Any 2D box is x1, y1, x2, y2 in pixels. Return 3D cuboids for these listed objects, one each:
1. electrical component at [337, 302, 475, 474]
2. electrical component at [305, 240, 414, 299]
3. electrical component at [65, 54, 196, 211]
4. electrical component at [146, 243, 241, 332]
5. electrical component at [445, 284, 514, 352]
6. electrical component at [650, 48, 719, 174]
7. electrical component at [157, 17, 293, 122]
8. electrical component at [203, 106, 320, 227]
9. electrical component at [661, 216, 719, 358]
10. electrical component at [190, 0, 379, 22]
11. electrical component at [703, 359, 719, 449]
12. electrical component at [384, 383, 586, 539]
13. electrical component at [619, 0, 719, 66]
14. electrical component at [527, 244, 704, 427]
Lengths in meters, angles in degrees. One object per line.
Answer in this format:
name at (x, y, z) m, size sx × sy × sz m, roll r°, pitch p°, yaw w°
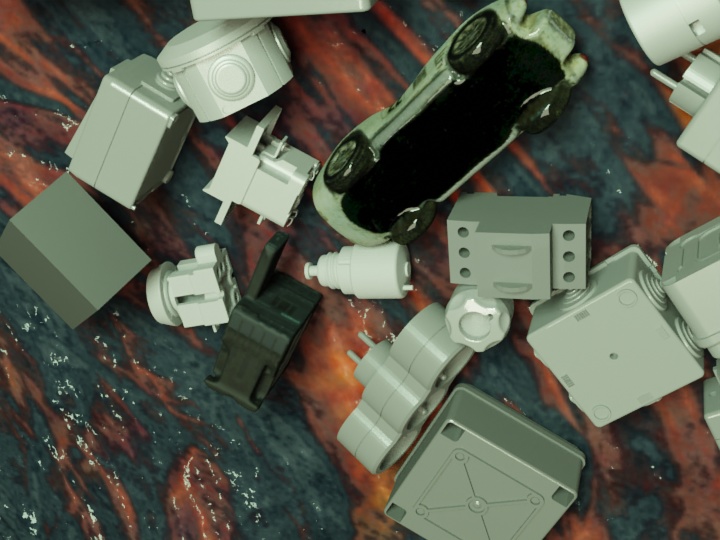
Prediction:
electrical component at (0.021, 0.076, 0.773) m, size 0.074 × 0.052 × 0.138 m, roll 42°, pitch 123°, yaw 20°
electrical component at (0.000, 0.000, 0.748) m, size 0.078 × 0.040 × 0.040 m, roll -1°, pitch 115°, yaw 18°
electrical component at (-0.152, -0.102, 0.731) m, size 0.061 × 0.061 × 0.096 m, roll 31°, pitch 121°, yaw 1°
electrical component at (-0.123, 0.015, 0.792) m, size 0.055 × 0.048 × 0.066 m, roll -9°, pitch 113°, yaw 13°
electrical component at (0.082, 0.023, 0.721) m, size 0.043 × 0.062 × 0.043 m, roll 7°, pitch 118°, yaw 14°
electrical component at (0.207, -0.104, 0.628) m, size 0.077 × 0.047 × 0.065 m, roll 36°, pitch 122°, yaw 14°
electrical component at (-0.084, -0.134, 0.685) m, size 0.080 × 0.080 × 0.051 m, roll -16°, pitch 115°, yaw 24°
electrical component at (-0.065, -0.066, 0.735) m, size 0.064 × 0.042 × 0.081 m, roll 28°, pitch 121°, yaw -2°
electrical component at (0.246, -0.005, 0.647) m, size 0.113 × 0.078 × 0.057 m, roll -31°, pitch 100°, yaw 28°
electrical component at (-0.035, -0.187, 0.625) m, size 0.109 × 0.108 × 0.056 m, roll 1°, pitch 118°, yaw 17°
electrical component at (0.255, 0.074, 0.700) m, size 0.066 × 0.047 × 0.076 m, roll -22°, pitch 108°, yaw 25°
electrical component at (0.090, 0.156, 0.788) m, size 0.109 × 0.056 × 0.108 m, roll 30°, pitch 121°, yaw 1°
electrical component at (0.177, -0.147, 0.601) m, size 0.047 × 0.055 × 0.055 m, roll -27°, pitch 105°, yaw 27°
electrical component at (0.170, 0.046, 0.713) m, size 0.100 × 0.048 × 0.099 m, roll -34°, pitch 102°, yaw 28°
